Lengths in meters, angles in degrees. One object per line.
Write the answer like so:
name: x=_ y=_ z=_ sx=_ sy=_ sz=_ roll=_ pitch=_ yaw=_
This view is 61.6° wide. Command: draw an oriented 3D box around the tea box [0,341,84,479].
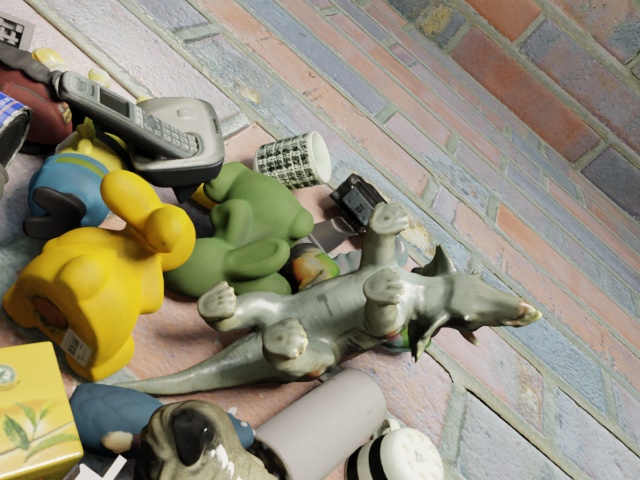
tea box: x=-0.262 y=0.135 z=0.355 sx=0.169 sy=0.068 sz=0.098 roll=-4 pitch=55 yaw=-47

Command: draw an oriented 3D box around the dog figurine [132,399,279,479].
dog figurine: x=-0.049 y=0.205 z=0.406 sx=0.172 sy=0.121 sz=0.190 roll=68 pitch=-2 yaw=-74

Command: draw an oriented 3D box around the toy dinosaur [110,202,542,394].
toy dinosaur: x=0.009 y=0.091 z=0.564 sx=0.192 sy=0.405 sz=0.131 roll=68 pitch=3 yaw=-52

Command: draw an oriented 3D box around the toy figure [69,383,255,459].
toy figure: x=-0.133 y=0.158 z=0.452 sx=0.154 sy=0.057 sz=0.064 roll=18 pitch=41 yaw=-12

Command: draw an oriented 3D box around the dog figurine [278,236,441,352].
dog figurine: x=0.044 y=0.081 z=0.700 sx=0.219 sy=0.108 sz=0.191 roll=-12 pitch=63 yaw=-46

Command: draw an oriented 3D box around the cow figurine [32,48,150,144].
cow figurine: x=-0.293 y=-0.164 z=0.666 sx=0.167 sy=0.068 sz=0.098 roll=29 pitch=42 yaw=-18

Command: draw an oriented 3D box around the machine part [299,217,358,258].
machine part: x=-0.002 y=-0.002 z=0.804 sx=0.084 sy=0.039 sz=0.139 roll=47 pitch=35 yaw=16

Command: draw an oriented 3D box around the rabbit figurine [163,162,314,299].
rabbit figurine: x=-0.096 y=0.015 z=0.623 sx=0.159 sy=0.121 sz=0.170 roll=28 pitch=53 yaw=27

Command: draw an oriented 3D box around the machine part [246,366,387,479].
machine part: x=-0.004 y=0.194 z=0.542 sx=0.079 sy=0.079 sz=0.243 roll=52 pitch=36 yaw=15

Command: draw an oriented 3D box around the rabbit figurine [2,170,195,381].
rabbit figurine: x=-0.180 y=0.012 z=0.492 sx=0.122 sy=0.162 sz=0.173 roll=36 pitch=39 yaw=9

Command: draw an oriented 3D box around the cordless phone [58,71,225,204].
cordless phone: x=-0.201 y=-0.136 z=0.593 sx=0.184 sy=0.089 sz=0.147 roll=31 pitch=27 yaw=-41

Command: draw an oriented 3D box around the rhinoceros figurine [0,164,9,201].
rhinoceros figurine: x=-0.356 y=-0.061 z=0.422 sx=0.190 sy=0.112 sz=0.073 roll=21 pitch=3 yaw=-21

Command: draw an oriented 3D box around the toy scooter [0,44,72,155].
toy scooter: x=-0.342 y=-0.179 z=0.567 sx=0.184 sy=0.135 sz=0.075 roll=29 pitch=34 yaw=-21

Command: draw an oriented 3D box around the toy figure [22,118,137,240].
toy figure: x=-0.248 y=-0.057 z=0.565 sx=0.089 sy=0.082 sz=0.180 roll=48 pitch=13 yaw=-30

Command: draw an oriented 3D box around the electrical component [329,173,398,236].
electrical component: x=0.079 y=-0.048 z=0.887 sx=0.115 sy=0.058 sz=0.134 roll=48 pitch=13 yaw=12
